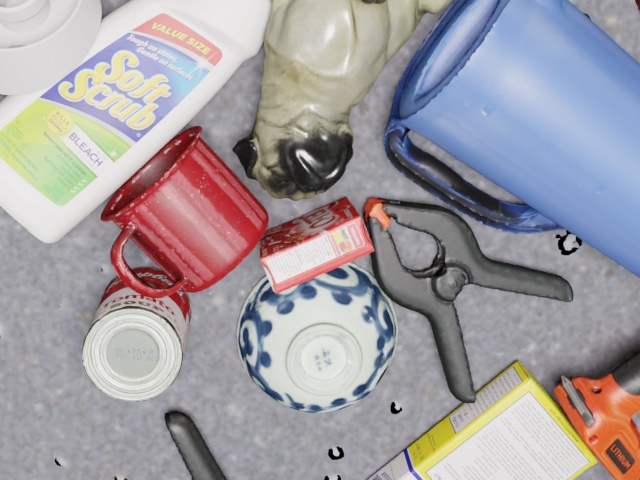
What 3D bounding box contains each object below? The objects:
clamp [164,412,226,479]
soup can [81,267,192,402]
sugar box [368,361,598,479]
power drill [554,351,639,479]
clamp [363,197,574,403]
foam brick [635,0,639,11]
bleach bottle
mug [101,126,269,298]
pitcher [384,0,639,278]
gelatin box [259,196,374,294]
[{"bbox_3d":[-0.077,0.249,0.826,0.210,0.036,0.164,36,98,-12],"label":"clamp"},{"bbox_3d":[-0.126,0.064,0.745,0.068,0.102,0.068,-1,103,-4],"label":"soup can"},{"bbox_3d":[0.115,0.184,0.821,0.176,0.048,0.093,-38,104,9],"label":"sugar box"},{"bbox_3d":[0.282,0.106,0.792,0.188,0.057,0.184,-37,128,9],"label":"power drill"},{"bbox_3d":[0.091,0.039,0.787,0.171,0.039,0.120,34,88,-10],"label":"clamp"},{"bbox_3d":[0.258,-0.164,0.744,0.053,0.051,0.078,-31,104,4],"label":"foam brick"},{"bbox_3d":[-0.126,-0.116,0.723,0.251,0.068,0.102,-44,103,4],"label":"bleach bottle"},{"bbox_3d":[-0.095,-0.010,0.729,0.081,0.093,0.117,47,53,-18],"label":"mug"},{"bbox_3d":[0.172,-0.065,0.732,0.242,0.149,0.145,35,83,-14],"label":"pitcher"},{"bbox_3d":[-0.005,0.001,0.745,0.073,0.089,0.030,-23,102,1],"label":"gelatin box"}]
